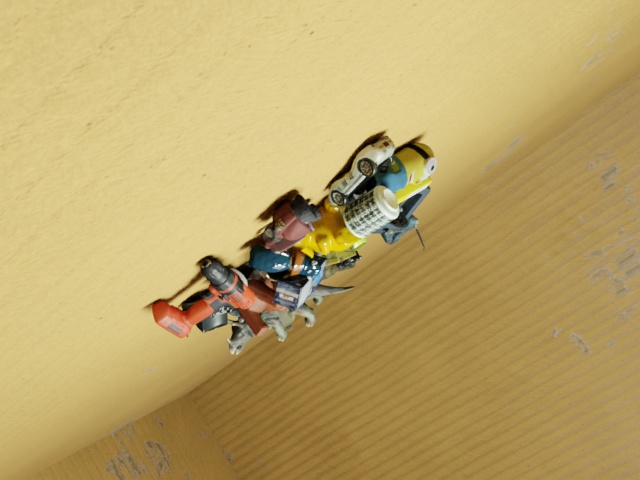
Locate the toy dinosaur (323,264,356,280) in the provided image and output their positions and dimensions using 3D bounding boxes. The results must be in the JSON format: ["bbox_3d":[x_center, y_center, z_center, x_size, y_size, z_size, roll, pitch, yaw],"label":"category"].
[{"bbox_3d":[0.006,0.083,1.758,0.198,0.105,0.471,-31,164,29],"label":"toy dinosaur"}]

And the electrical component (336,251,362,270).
[{"bbox_3d":[0.060,0.026,1.595,0.058,0.115,0.134,-39,171,17],"label":"electrical component"}]

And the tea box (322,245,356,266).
[{"bbox_3d":[-0.001,0.038,1.455,0.170,0.068,0.098,-19,-179,33],"label":"tea box"}]

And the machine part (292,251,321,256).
[{"bbox_3d":[-0.003,-0.004,1.344,0.243,0.079,0.079,-39,169,27],"label":"machine part"}]

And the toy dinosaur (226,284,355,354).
[{"bbox_3d":[-0.108,0.184,1.601,0.405,0.131,0.192,-34,132,-1],"label":"toy dinosaur"}]

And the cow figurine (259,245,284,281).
[{"bbox_3d":[-0.108,0.056,1.241,0.068,0.098,0.167,-29,171,6],"label":"cow figurine"}]

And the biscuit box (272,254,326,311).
[{"bbox_3d":[-0.043,0.090,1.239,0.203,0.063,0.059,-46,150,-67],"label":"biscuit box"}]

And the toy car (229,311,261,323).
[{"bbox_3d":[-0.205,0.157,1.446,0.103,0.109,0.161,-13,-174,10],"label":"toy car"}]

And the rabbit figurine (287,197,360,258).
[{"bbox_3d":[-0.020,-0.019,1.208,0.173,0.122,0.162,-13,171,-26],"label":"rabbit figurine"}]

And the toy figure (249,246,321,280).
[{"bbox_3d":[-0.072,0.045,1.148,0.154,0.058,0.064,10,159,-17],"label":"toy figure"}]

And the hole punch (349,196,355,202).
[{"bbox_3d":[0.145,-0.095,1.328,0.116,0.092,0.142,-31,177,-35],"label":"hole punch"}]

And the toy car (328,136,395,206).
[{"bbox_3d":[0.080,-0.132,1.070,0.073,0.056,0.201,-35,174,-37],"label":"toy car"}]

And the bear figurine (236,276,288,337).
[{"bbox_3d":[-0.123,0.155,1.319,0.120,0.132,0.195,-56,156,5],"label":"bear figurine"}]

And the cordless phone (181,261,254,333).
[{"bbox_3d":[-0.229,0.124,1.289,0.184,0.089,0.146,-49,165,17],"label":"cordless phone"}]

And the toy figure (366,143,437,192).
[{"bbox_3d":[0.177,-0.158,1.190,0.180,0.089,0.082,-22,174,-16],"label":"toy figure"}]

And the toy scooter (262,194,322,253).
[{"bbox_3d":[-0.066,-0.025,1.061,0.135,0.075,0.184,-34,175,6],"label":"toy scooter"}]

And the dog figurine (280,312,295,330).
[{"bbox_3d":[-0.151,0.230,1.755,0.121,0.172,0.190,-46,177,3],"label":"dog figurine"}]

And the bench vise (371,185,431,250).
[{"bbox_3d":[0.223,-0.079,1.450,0.223,0.129,0.240,9,137,-32],"label":"bench vise"}]
